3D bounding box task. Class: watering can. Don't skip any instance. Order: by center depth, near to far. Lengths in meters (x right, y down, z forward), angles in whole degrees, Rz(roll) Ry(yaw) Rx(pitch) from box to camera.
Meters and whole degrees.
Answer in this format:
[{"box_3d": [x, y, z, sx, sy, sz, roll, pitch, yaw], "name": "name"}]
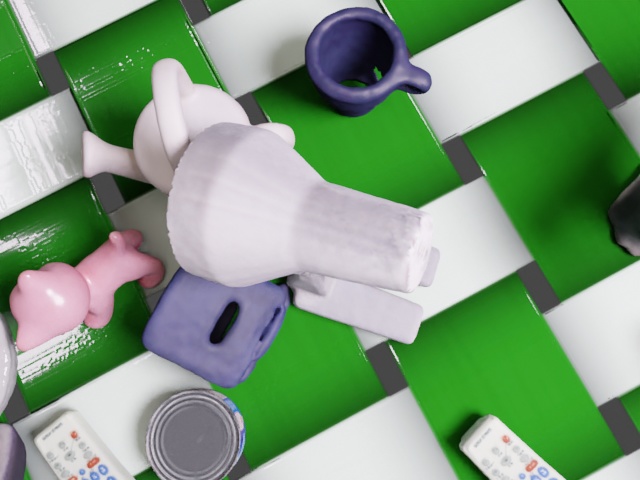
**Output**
[{"box_3d": [-0.112, -0.077, 0.488, 0.173, 0.194, 0.101, -30, 80, -3], "name": "watering can"}]

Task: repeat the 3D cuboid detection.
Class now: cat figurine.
[{"box_3d": [-0.215, 0.038, 0.509, 0.128, 0.118, 0.067, -42, 81, -5], "name": "cat figurine"}]

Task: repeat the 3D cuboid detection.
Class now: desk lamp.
[{"box_3d": [0.004, 0.002, 0.460, 0.203, 0.213, 0.118, 17, 81, 5], "name": "desk lamp"}]

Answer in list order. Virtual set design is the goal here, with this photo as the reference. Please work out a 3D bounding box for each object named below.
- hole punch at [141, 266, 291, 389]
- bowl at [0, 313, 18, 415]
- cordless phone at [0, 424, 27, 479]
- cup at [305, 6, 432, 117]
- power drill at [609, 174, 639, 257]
[{"box_3d": [-0.088, 0.069, 0.513, 0.101, 0.091, 0.109, 28, 82, 7], "name": "hole punch"}, {"box_3d": [-0.346, 0.119, 0.522, 0.167, 0.075, 0.167, 0, 80, 2], "name": "bowl"}, {"box_3d": [-0.335, 0.215, 0.448, 0.147, 0.185, 0.094, -22, 80, -2], "name": "cordless phone"}, {"box_3d": [0.046, -0.153, 0.546, 0.117, 0.095, 0.092, 20, 81, 6], "name": "cup"}, {"box_3d": [0.333, -0.055, 0.460, 0.075, 0.208, 0.230, 41, 84, 9], "name": "power drill"}]
